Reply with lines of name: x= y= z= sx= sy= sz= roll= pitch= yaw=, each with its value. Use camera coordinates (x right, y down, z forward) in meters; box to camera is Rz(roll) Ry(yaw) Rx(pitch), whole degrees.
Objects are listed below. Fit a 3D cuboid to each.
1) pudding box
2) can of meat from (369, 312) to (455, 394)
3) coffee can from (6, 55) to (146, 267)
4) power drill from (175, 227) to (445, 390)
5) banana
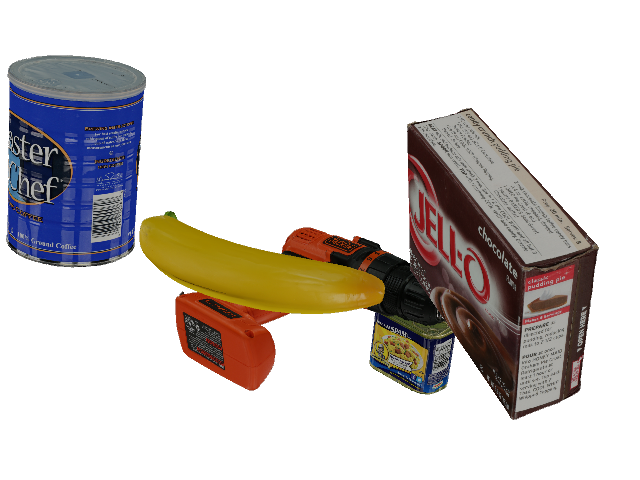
pudding box: x=0.076 y=0.008 z=0.477 sx=0.039 sy=0.090 sz=0.114 roll=-19 pitch=42 yaw=-14
can of meat: x=0.106 y=0.119 z=1.229 sx=0.102 sy=0.084 sz=0.057 roll=27 pitch=34 yaw=37
coffee can: x=-0.192 y=-0.064 z=0.835 sx=0.103 sy=0.140 sz=0.103 roll=7 pitch=23 yaw=-3
power drill: x=-0.009 y=0.055 z=0.875 sx=0.187 sy=0.057 sz=0.185 roll=-24 pitch=29 yaw=-38
banana: x=-0.055 y=0.013 z=0.694 sx=0.198 sy=0.037 sz=0.069 roll=20 pitch=37 yaw=34
